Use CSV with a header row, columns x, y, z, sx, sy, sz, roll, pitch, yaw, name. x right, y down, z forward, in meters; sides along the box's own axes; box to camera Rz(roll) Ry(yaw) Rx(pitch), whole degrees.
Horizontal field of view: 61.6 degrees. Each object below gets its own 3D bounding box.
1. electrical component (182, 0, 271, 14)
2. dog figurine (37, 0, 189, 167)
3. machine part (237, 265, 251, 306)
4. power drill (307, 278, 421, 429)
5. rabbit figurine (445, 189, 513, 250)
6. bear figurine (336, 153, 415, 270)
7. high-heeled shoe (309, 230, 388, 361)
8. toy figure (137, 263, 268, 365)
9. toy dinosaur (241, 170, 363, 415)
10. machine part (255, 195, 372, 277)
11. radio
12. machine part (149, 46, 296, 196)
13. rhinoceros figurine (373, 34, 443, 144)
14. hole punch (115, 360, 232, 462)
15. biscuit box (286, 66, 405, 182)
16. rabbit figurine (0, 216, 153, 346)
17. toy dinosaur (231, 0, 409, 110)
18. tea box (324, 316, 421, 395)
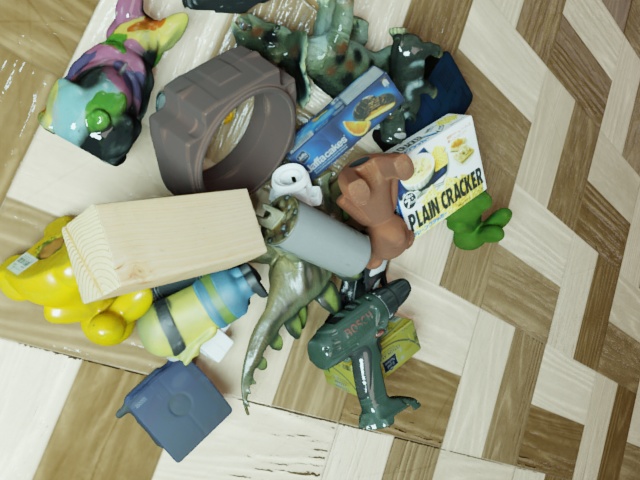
x,y,z,sx,sy,sz,roll,pitch,yaw,name
-0.123,-0.374,0.784,0.134,0.115,0.058,-15,104,-35,electrical component
-0.246,-0.212,0.665,0.108,0.192,0.219,28,90,-24,dog figurine
-0.136,0.031,0.822,0.039,0.084,0.139,21,68,-61,machine part
0.099,0.192,0.897,0.232,0.086,0.207,-21,99,-35,power drill
0.325,-0.048,1.148,0.121,0.159,0.170,-59,139,-31,rabbit figurine
0.103,-0.039,0.885,0.120,0.132,0.195,-27,110,-11,bear figurine
0.046,0.096,0.971,0.249,0.086,0.145,-39,110,-33,high-heeled shoe
-0.165,0.093,0.747,0.180,0.082,0.089,-34,113,-3,toy figure
-0.030,0.048,0.889,0.198,0.105,0.471,48,64,-30,toy dinosaur
-0.002,-0.002,0.795,0.243,0.079,0.079,25,77,-42,machine part
0.212,-0.252,1.081,0.131,0.073,0.229,44,69,-32,radio
-0.125,-0.147,0.751,0.201,0.087,0.201,-41,156,-29,machine part
0.146,-0.258,0.929,0.112,0.073,0.190,-28,138,-41,rhinoceros figurine
-0.205,0.241,0.779,0.142,0.092,0.115,-40,112,-25,hole punch
0.035,-0.185,0.862,0.202,0.059,0.062,-40,122,8,biscuit box
-0.285,0.070,0.681,0.122,0.163,0.173,-54,140,-36,rabbit figurine
0.047,-0.300,0.928,0.404,0.131,0.192,7,106,-45,toy dinosaur
0.094,0.208,1.001,0.169,0.098,0.068,-29,109,-31,tea box
